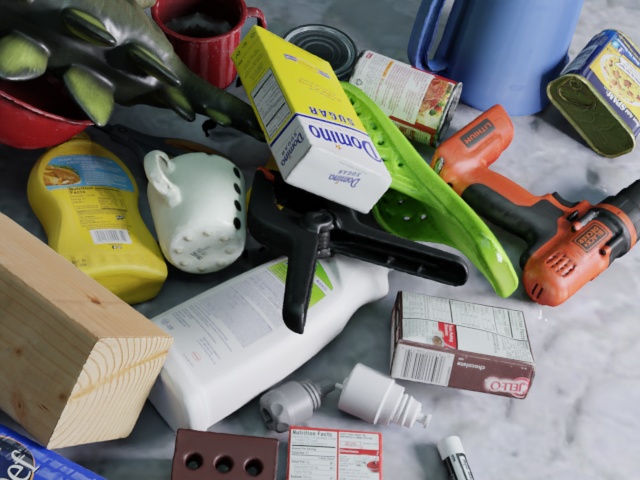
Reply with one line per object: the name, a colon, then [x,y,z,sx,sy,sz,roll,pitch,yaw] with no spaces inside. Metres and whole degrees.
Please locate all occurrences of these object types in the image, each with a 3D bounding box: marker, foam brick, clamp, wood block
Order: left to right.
wood block: [-0.224,0.059,0.801,0.206,0.090,0.090,31,11,27]
foam brick: [-0.072,0.177,0.790,0.078,0.051,0.053,6,52,-3]
clamp: [-0.006,0.001,0.868,0.164,0.036,0.210,-19,40,-34]
marker: [0.117,0.207,0.812,0.020,0.020,0.121,-9,54,-14]

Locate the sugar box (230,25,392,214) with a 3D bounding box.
sugar box: [-0.009,-0.105,0.904,0.093,0.048,0.176,20,30,-37]

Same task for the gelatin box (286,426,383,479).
gelatin box: [0.010,0.187,0.807,0.073,0.030,0.089,4,52,-3]

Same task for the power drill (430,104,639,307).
power drill: [0.209,-0.045,0.994,0.184,0.057,0.188,-35,64,-29]

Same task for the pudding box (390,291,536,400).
pudding box: [0.115,0.085,0.875,0.113,0.039,0.090,11,24,-1]

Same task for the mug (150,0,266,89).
mug: [-0.109,-0.201,1.061,0.117,0.081,0.093,-17,56,-19]

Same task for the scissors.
scissors: [-0.179,-0.087,0.978,0.201,0.016,0.096,16,29,-4]

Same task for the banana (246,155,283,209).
banana: [-0.037,-0.089,1.015,0.070,0.037,0.197,-7,49,12]

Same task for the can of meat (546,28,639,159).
can of meat: [0.288,-0.147,1.058,0.102,0.058,0.083,46,66,-9]

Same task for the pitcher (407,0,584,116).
pitcher: [0.189,-0.248,1.031,0.145,0.243,0.149,25,46,13]

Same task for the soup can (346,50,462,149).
soup can: [0.079,-0.139,1.045,0.102,0.068,0.068,22,53,11]

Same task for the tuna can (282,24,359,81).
tuna can: [-0.003,-0.181,1.089,0.086,0.034,0.086,4,52,-5]

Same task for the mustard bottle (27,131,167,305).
mustard bottle: [-0.203,-0.031,0.929,0.096,0.058,0.192,-1,50,-31]

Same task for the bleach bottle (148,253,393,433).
bleach bottle: [-0.028,0.064,0.877,0.250,0.068,0.103,-27,55,-27]

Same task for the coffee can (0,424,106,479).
coffee can: [-0.218,0.186,0.733,0.140,0.103,0.102,24,53,12]

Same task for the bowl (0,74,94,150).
bowl: [-0.267,-0.125,0.911,0.162,0.055,0.162,31,17,-11]
